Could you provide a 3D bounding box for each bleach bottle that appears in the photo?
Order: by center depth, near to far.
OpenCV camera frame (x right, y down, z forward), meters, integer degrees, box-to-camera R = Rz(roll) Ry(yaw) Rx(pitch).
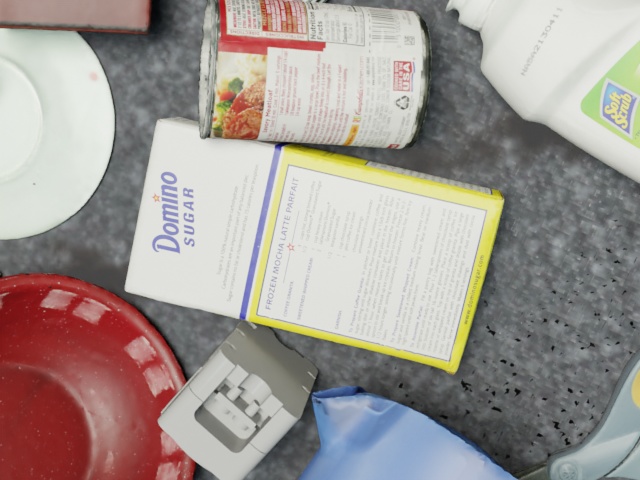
[{"bbox_3d":[0.181,-0.070,0.505,0.251,0.068,0.103,29,101,3],"label":"bleach bottle"}]

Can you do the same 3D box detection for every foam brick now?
[{"bbox_3d":[-0.123,-0.128,0.523,0.078,0.053,0.051,0,101,-14],"label":"foam brick"}]

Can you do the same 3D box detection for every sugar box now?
[{"bbox_3d":[-0.003,0.000,0.545,0.176,0.048,0.093,15,100,8],"label":"sugar box"}]

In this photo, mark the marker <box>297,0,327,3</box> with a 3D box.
[{"bbox_3d":[0.002,-0.131,0.536,0.121,0.020,0.020,-42,92,11],"label":"marker"}]

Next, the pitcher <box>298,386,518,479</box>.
[{"bbox_3d":[0.014,0.202,0.485,0.149,0.145,0.242,31,80,30],"label":"pitcher"}]

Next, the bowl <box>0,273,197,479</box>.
[{"bbox_3d":[-0.145,0.101,0.543,0.055,0.161,0.162,-27,97,48],"label":"bowl"}]

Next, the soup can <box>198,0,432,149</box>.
[{"bbox_3d":[-0.005,-0.079,0.508,0.102,0.068,0.068,2,99,-10],"label":"soup can"}]

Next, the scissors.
[{"bbox_3d":[0.134,0.101,0.559,0.202,0.016,0.096,-7,97,7],"label":"scissors"}]
